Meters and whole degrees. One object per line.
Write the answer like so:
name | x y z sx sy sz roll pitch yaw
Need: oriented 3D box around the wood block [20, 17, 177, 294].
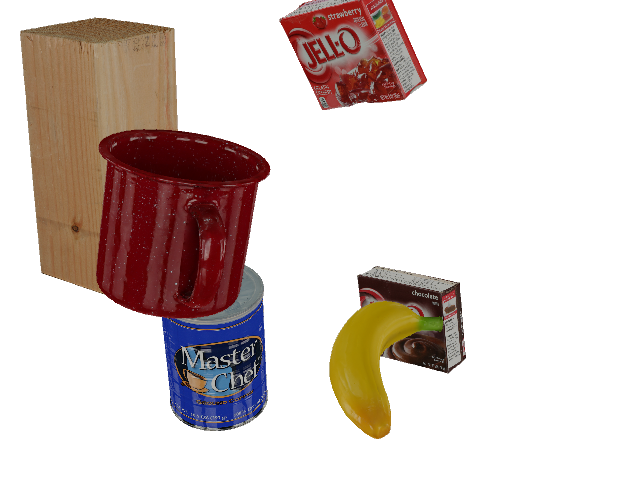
wood block | -0.178 -0.072 0.882 0.091 0.206 0.090 15 25 31

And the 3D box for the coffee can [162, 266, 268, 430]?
coffee can | -0.106 0.105 1.074 0.103 0.140 0.103 0 32 0

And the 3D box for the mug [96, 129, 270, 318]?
mug | -0.075 -0.004 0.579 0.093 0.081 0.117 0 22 -26

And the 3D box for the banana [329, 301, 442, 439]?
banana | 0.042 0.087 0.813 0.070 0.037 0.197 8 23 16

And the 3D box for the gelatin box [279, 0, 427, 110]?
gelatin box | 0.021 -0.130 0.728 0.030 0.073 0.089 -40 25 -32

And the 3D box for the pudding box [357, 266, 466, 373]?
pudding box | 0.094 0.080 1.108 0.114 0.090 0.039 9 25 40
